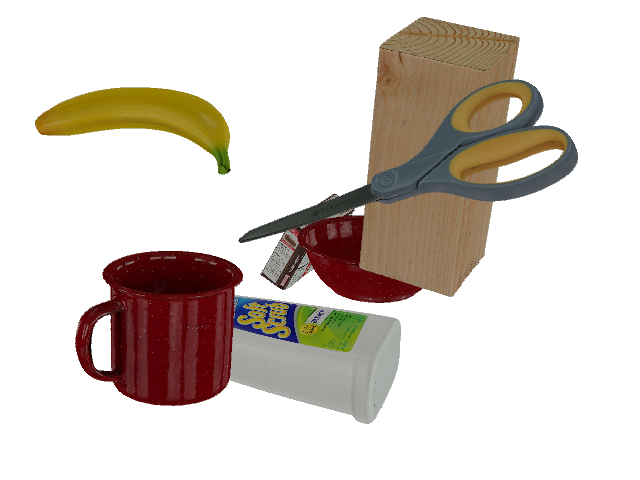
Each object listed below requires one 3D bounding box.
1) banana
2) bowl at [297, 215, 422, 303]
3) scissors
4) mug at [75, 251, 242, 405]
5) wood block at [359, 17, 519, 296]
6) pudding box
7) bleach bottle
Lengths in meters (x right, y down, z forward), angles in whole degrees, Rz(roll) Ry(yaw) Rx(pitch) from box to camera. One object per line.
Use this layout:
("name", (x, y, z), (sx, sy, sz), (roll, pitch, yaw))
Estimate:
("banana", (-0.159, -0.108, 0.952), (0.198, 0.037, 0.069), (12, 48, 20))
("bowl", (0.056, 0.023, 1.102), (0.162, 0.055, 0.162), (2, 18, -1))
("scissors", (0.050, -0.048, 0.632), (0.202, 0.096, 0.016), (-8, -42, 22))
("mug", (-0.109, 0.061, 0.715), (0.117, 0.081, 0.093), (-12, 23, -41))
("wood block", (0.098, -0.070, 0.900), (0.091, 0.206, 0.090), (17, 33, 22))
("pudding box", (-0.014, 0.001, 1.288), (0.039, 0.090, 0.113), (36, 33, 10))
("bleach bottle", (-0.062, 0.089, 0.933), (0.251, 0.068, 0.102), (9, 27, 16))
